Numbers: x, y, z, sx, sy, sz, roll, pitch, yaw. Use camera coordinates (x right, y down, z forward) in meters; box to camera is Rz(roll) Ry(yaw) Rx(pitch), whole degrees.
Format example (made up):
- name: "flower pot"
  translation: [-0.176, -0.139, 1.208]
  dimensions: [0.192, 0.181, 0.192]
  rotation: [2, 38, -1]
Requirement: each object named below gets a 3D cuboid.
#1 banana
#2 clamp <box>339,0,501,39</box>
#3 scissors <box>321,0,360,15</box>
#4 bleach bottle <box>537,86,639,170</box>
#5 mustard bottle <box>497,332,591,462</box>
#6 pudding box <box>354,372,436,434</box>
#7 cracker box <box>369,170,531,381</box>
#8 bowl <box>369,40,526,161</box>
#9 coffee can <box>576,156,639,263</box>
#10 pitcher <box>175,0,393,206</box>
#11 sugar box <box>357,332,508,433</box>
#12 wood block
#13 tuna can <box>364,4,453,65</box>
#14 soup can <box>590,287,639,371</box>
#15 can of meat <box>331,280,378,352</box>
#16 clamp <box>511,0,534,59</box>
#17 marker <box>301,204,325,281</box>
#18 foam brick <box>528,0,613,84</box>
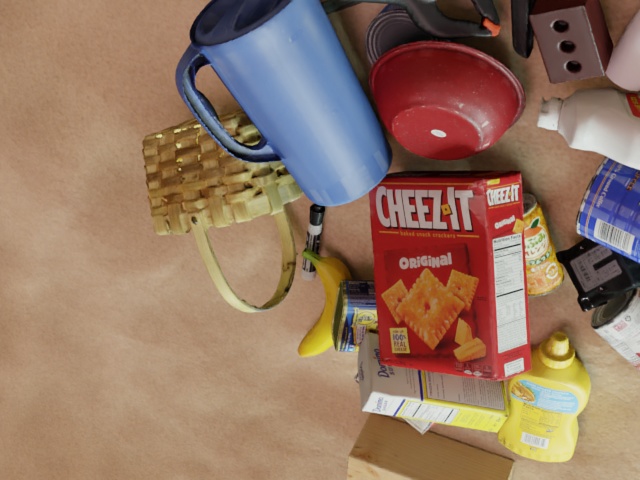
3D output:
- name: "banana"
  translation: [0.009, 0.086, 1.367]
  dimensions: [0.070, 0.037, 0.198]
  rotation: [18, 133, 15]
- name: "clamp"
  translation: [0.103, -0.256, 1.016]
  dimensions: [0.171, 0.039, 0.120]
  rotation: [23, 110, -6]
- name: "scissors"
  translation: [-0.023, -0.222, 1.146]
  dimensions: [0.202, 0.016, 0.096]
  rotation: [6, 130, 26]
- name: "bleach bottle"
  translation: [0.325, -0.092, 0.977]
  dimensions: [0.251, 0.102, 0.068]
  rotation: [12, 129, 13]
- name: "mustard bottle"
  translation: [0.272, 0.184, 1.281]
  dimensions: [0.096, 0.058, 0.192]
  rotation: [15, 132, 16]
- name: "pudding box"
  translation: [0.109, 0.186, 1.338]
  dimensions: [0.113, 0.089, 0.039]
  rotation: [36, 108, 16]
- name: "cracker box"
  translation: [0.135, 0.035, 1.143]
  dimensions: [0.164, 0.071, 0.214]
  rotation: [3, 101, 46]
- name: "bowl"
  translation: [0.122, -0.128, 1.072]
  dimensions: [0.162, 0.055, 0.162]
  rotation: [12, 152, 6]
- name: "coffee can"
  translation: [0.333, -0.020, 1.022]
  dimensions: [0.140, 0.102, 0.103]
  rotation: [29, 137, 27]
- name: "pitcher"
  translation: [-0.029, -0.147, 1.109]
  dimensions: [0.149, 0.145, 0.242]
  rotation: [-12, 129, 29]
- name: "sugar box"
  translation: [0.134, 0.171, 1.280]
  dimensions: [0.176, 0.093, 0.048]
  rotation: [10, 134, -11]
- name: "wood block"
  translation: [0.148, 0.325, 1.449]
  dimensions: [0.206, 0.090, 0.090]
  rotation: [16, 133, 17]
- name: "tuna can"
  translation: [0.090, -0.201, 1.084]
  dimensions: [0.086, 0.033, 0.086]
  rotation: [16, 132, 18]
- name: "soup can"
  translation: [0.353, 0.102, 1.160]
  dimensions: [0.102, 0.068, 0.069]
  rotation: [41, 135, -6]
- name: "can of meat"
  translation: [0.062, 0.094, 1.307]
  dimensions: [0.084, 0.057, 0.102]
  rotation: [2, 133, -8]
- name: "clamp"
  translation: [0.189, -0.268, 0.969]
  dimensions: [0.210, 0.036, 0.165]
  rotation: [43, 134, -13]
- name: "marker"
  translation: [-0.009, 0.002, 1.321]
  dimensions: [0.020, 0.020, 0.121]
  rotation: [21, 134, 14]
- name: "foam brick"
  translation: [0.227, -0.188, 0.963]
  dimensions: [0.053, 0.051, 0.078]
  rotation: [-6, 131, 30]
